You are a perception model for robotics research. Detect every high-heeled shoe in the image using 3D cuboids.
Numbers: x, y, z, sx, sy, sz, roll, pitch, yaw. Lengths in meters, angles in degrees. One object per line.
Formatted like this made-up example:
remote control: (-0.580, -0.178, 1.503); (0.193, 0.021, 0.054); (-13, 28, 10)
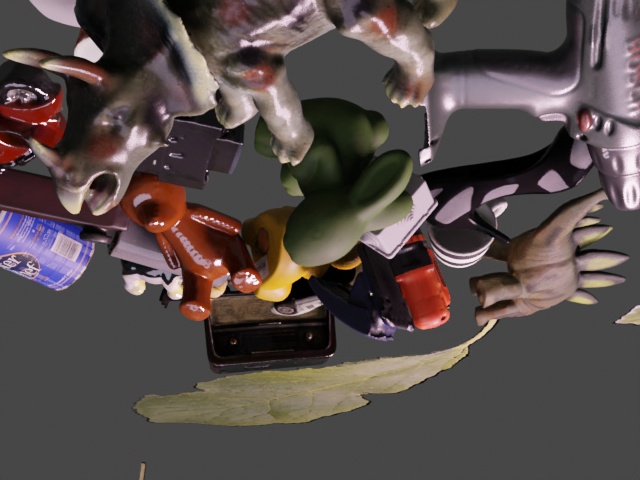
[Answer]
high-heeled shoe: (0.204, -0.095, 0.592); (0.145, 0.086, 0.248); (35, 129, 5)

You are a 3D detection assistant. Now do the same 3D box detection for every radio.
radio: (-0.089, 0.158, 0.948); (0.230, 0.131, 0.073); (-3, 156, -9)

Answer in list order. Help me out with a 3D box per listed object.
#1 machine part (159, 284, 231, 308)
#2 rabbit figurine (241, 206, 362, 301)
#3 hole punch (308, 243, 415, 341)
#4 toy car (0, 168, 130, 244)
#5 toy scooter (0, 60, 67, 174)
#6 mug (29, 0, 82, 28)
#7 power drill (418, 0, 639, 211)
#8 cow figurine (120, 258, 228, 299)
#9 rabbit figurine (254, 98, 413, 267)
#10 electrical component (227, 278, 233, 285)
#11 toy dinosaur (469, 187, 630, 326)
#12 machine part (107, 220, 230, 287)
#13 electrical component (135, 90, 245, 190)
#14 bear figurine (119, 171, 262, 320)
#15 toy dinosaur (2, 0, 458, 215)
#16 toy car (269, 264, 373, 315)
machine part: (-0.226, 0.100, 0.987); (0.139, 0.039, 0.084); (-6, 158, 12)
rabbit figurine: (-0.002, -0.002, 0.734); (0.173, 0.122, 0.162); (6, 145, -35)
hole punch: (0.055, 0.078, 0.687); (0.092, 0.116, 0.142); (-28, 159, 14)
toy car: (-0.339, -0.051, 0.668); (0.202, 0.089, 0.053); (12, 170, -19)
toy scooter: (-0.326, -0.112, 0.575); (0.184, 0.075, 0.135); (-14, 149, 19)
mug: (-0.196, -0.207, 0.383); (0.110, 0.081, 0.107); (6, 158, -11)
power drill: (0.188, -0.111, 0.471); (0.208, 0.086, 0.231); (2, 133, 23)
cow figurine: (-0.232, 0.045, 0.857); (0.167, 0.068, 0.098); (7, 145, -3)
rabbit figurine: (0.016, -0.049, 0.555); (0.159, 0.170, 0.121); (-2, 152, 10)
electrical component: (-0.127, 0.060, 0.918); (0.094, 0.021, 0.063); (18, 147, -24)
toy dinosaur: (0.314, 0.034, 0.758); (0.199, 0.105, 0.470); (-11, 158, 9)
machine part: (-0.211, 0.009, 0.779); (0.243, 0.079, 0.079); (21, 146, -28)
electrical component: (-0.150, -0.111, 0.566); (0.134, 0.058, 0.115); (9, 150, -17)
bear figurine: (-0.173, -0.011, 0.666); (0.120, 0.132, 0.195); (-28, 135, 10)
toy dinosaur: (-0.010, -0.167, 0.357); (0.405, 0.131, 0.192); (-32, 147, 6)
toy car: (-0.002, 0.074, 0.879); (0.202, 0.073, 0.056); (-17, 145, 32)
